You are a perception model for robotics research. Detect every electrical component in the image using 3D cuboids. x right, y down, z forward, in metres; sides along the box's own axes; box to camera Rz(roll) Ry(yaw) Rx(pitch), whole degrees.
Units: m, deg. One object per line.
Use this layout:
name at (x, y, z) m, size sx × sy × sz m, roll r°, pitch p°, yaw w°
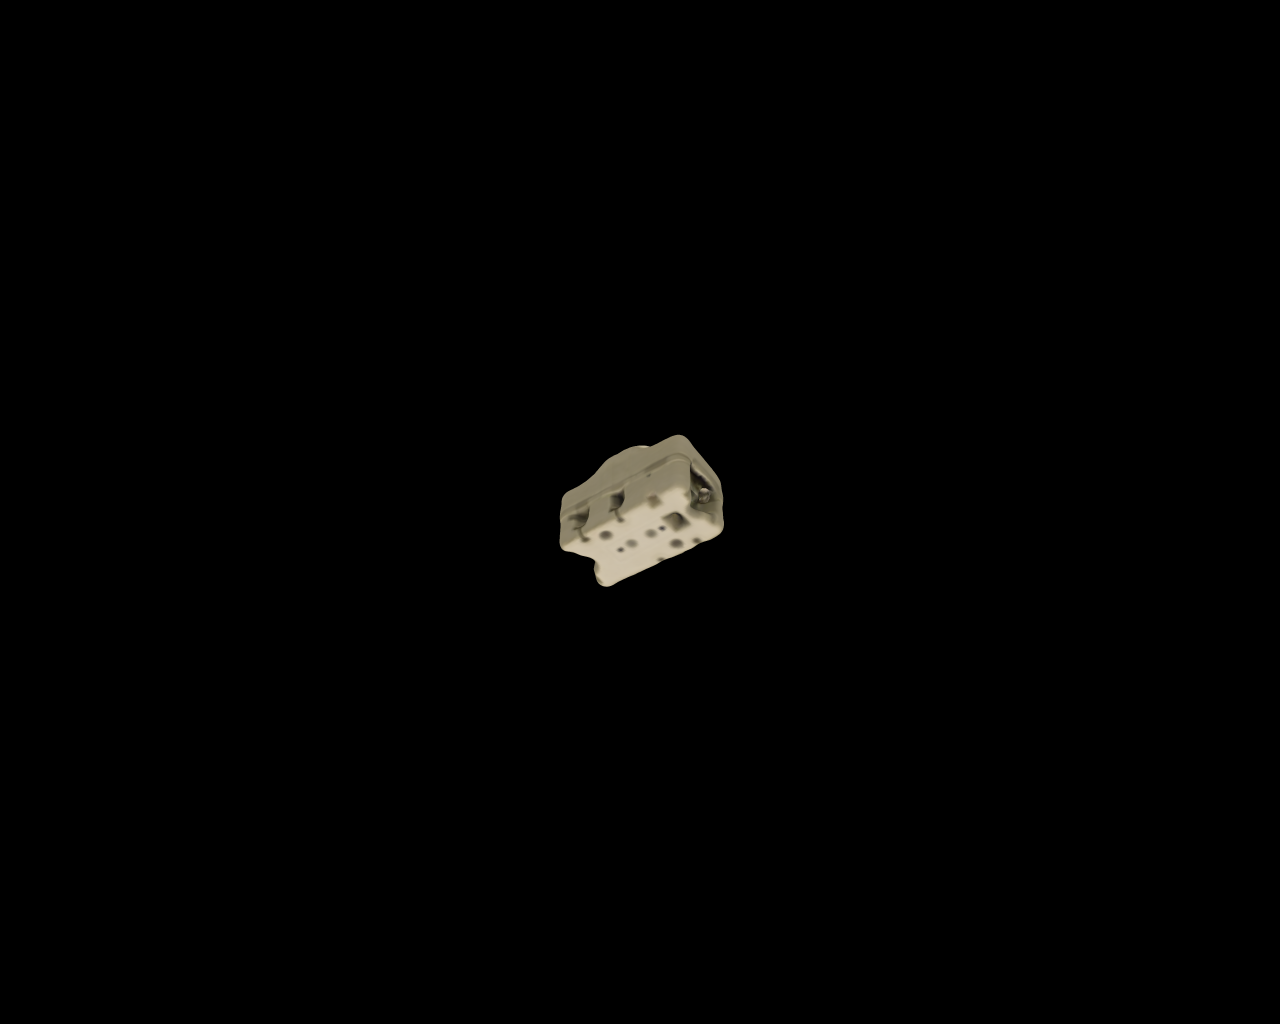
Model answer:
electrical component at (0.001, -0.003, 0.650) m, size 0.089 × 0.056 × 0.050 m, roll -27°, pitch -53°, yaw 22°
